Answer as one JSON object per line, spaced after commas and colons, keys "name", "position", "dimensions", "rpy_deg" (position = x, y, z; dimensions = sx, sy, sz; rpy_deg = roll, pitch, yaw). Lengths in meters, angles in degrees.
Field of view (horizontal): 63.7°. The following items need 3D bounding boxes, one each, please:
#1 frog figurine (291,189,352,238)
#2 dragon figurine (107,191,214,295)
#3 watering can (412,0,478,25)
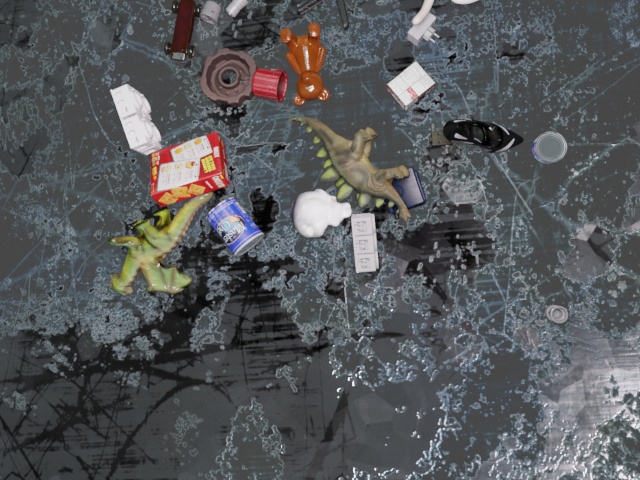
{"name": "frog figurine", "position": [0.004, -0.073, 1.442], "dimensions": [0.159, 0.120, 0.140], "rpy_deg": [3, 68, 18]}
{"name": "dragon figurine", "position": [-0.453, 0.038, 1.508], "dimensions": [0.409, 0.123, 0.241], "rpy_deg": [-23, 101, 6]}
{"name": "watering can", "position": [0.358, -0.753, 1.449], "dimensions": [0.350, 0.103, 0.225], "rpy_deg": [-30, 84, -13]}
